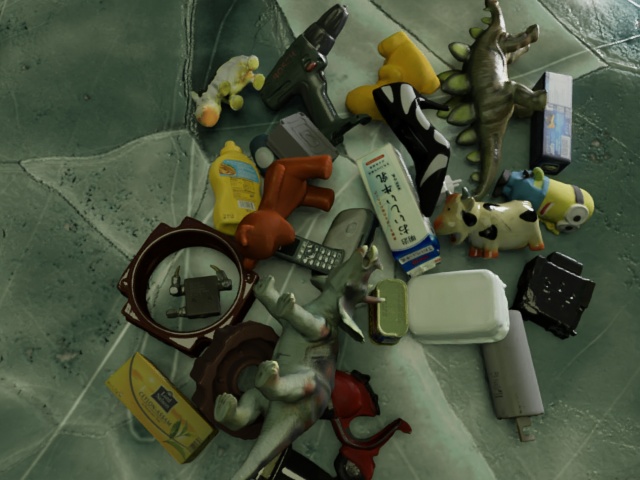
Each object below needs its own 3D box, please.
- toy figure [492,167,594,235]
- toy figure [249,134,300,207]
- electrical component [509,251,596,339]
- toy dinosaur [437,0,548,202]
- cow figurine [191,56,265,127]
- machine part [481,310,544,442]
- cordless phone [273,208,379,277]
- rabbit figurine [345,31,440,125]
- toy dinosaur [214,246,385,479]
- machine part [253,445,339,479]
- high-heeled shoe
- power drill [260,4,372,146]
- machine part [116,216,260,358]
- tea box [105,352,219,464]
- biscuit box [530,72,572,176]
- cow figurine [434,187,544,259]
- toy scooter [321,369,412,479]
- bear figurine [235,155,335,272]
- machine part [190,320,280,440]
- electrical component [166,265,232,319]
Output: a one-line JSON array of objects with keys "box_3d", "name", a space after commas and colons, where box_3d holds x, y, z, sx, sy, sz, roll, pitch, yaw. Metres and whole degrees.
[{"box_3d": [0.420, -0.082, 1.004, 0.180, 0.082, 0.089, 26, 73, 8], "name": "toy figure"}, {"box_3d": [-0.079, -0.125, 0.999, 0.058, 0.064, 0.154, -17, 66, -40], "name": "toy figure"}, {"box_3d": [0.414, 0.091, 0.954, 0.115, 0.058, 0.134, 26, 71, 4], "name": "electrical component"}, {"box_3d": [0.334, -0.281, 1.063, 0.199, 0.105, 0.471, 0, 75, 4], "name": "toy dinosaur"}, {"box_3d": [-0.193, -0.290, 1.040, 0.098, 0.068, 0.167, 25, 65, 39], "name": "cow figurine"}, {"box_3d": [0.314, 0.207, 0.894, 0.079, 0.079, 0.243, -4, 71, -5], "name": "machine part"}, {"box_3d": [-0.002, -0.004, 0.949, 0.184, 0.088, 0.146, 20, 70, 10], "name": "cordless phone"}, {"box_3d": [0.137, -0.290, 1.059, 0.173, 0.122, 0.162, -34, 85, 0], "name": "rabbit figurine"}, {"box_3d": [-0.028, 0.188, 0.782, 0.192, 0.131, 0.405, 34, 65, -31], "name": "toy dinosaur"}, {"box_3d": [-0.038, 0.364, 0.836, 0.139, 0.039, 0.084, 23, 62, 6], "name": "machine part"}, {"box_3d": [0.149, -0.165, 0.941, 0.145, 0.086, 0.248, 10, 70, 2], "name": "high-heeled shoe"}, {"box_3d": [0.009, -0.290, 1.008, 0.232, 0.086, 0.207, -35, 91, 22], "name": "power drill"}, {"box_3d": [-0.216, 0.077, 0.901, 0.201, 0.087, 0.201, 28, 69, 7], "name": "machine part"}, {"box_3d": [-0.240, 0.259, 0.828, 0.170, 0.098, 0.068, 42, 72, 13], "name": "tea box"}, {"box_3d": [0.460, -0.231, 1.070, 0.059, 0.062, 0.202, 11, 70, -1], "name": "biscuit box"}, {"box_3d": [0.293, -0.032, 0.948, 0.195, 0.085, 0.127, -6, 91, -15], "name": "cow figurine"}, {"box_3d": [0.067, 0.281, 0.853, 0.135, 0.075, 0.184, -19, 76, -10], "name": "toy scooter"}, {"box_3d": [-0.058, -0.043, 0.873, 0.132, 0.120, 0.196, 7, 50, 11], "name": "bear figurine"}, {"box_3d": [-0.114, 0.214, 0.835, 0.179, 0.056, 0.179, -1, 92, -33], "name": "machine part"}, {"box_3d": [-0.187, 0.080, 0.833, 0.102, 0.045, 0.078, 0, 69, -4], "name": "electrical component"}]
